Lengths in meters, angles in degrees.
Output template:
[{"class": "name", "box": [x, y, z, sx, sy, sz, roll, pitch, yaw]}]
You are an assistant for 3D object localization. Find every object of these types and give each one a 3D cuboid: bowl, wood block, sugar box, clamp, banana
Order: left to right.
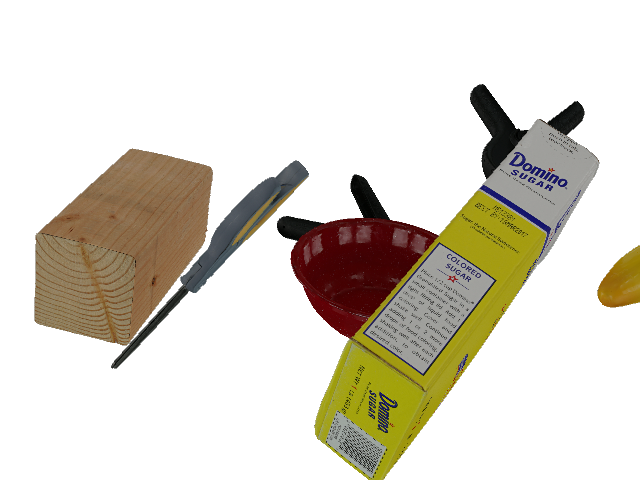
[{"class": "wood block", "box": [-0.176, -0.001, 0.985, 0.090, 0.091, 0.206, 13, 27, 8]}, {"class": "clamp", "box": [0.063, 0.004, 1.244, 0.210, 0.036, 0.164, 39, 43, 27]}, {"class": "bowl", "box": [0.052, 0.044, 0.932, 0.162, 0.055, 0.162, 5, 31, -3]}, {"class": "sugar box", "box": [0.068, 0.027, 0.515, 0.048, 0.093, 0.176, 36, 55, 14]}, {"class": "clamp", "box": [0.198, -0.101, 1.095, 0.120, 0.039, 0.171, 13, 45, 15]}, {"class": "banana", "box": [0.280, 0.013, 0.721, 0.198, 0.037, 0.069, -2, 34, 0]}]

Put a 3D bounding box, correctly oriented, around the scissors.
[{"class": "scissors", "box": [-0.083, 0.020, 0.728, 0.016, 0.202, 0.096, 44, 1, 4]}]
